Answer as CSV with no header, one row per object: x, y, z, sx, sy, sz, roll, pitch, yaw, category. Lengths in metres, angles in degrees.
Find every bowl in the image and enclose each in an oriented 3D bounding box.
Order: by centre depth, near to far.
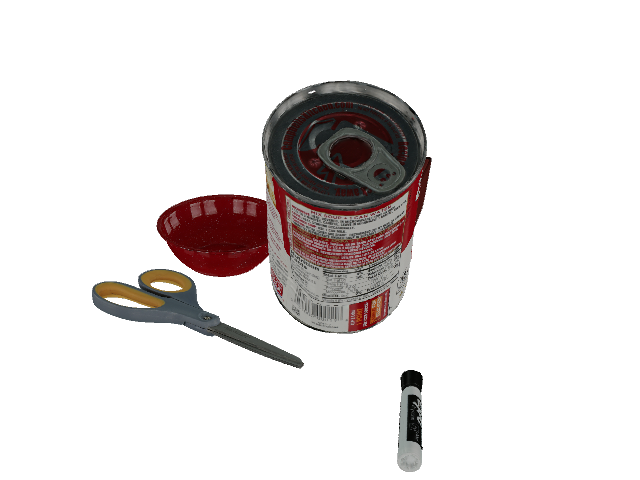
-0.122,0.000,1.327,0.162,0.055,0.162,1,27,-1,bowl

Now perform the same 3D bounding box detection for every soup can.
0.010,-0.011,0.476,0.068,0.068,0.102,0,-36,0,soup can

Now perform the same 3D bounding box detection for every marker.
0.073,0.142,0.862,0.020,0.020,0.121,0,26,6,marker

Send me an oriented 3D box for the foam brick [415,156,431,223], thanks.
0.031,-0.033,0.740,0.078,0.051,0.053,15,-40,12,foam brick

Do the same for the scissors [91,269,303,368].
-0.091,0.059,0.881,0.202,0.016,0.096,13,24,17,scissors
